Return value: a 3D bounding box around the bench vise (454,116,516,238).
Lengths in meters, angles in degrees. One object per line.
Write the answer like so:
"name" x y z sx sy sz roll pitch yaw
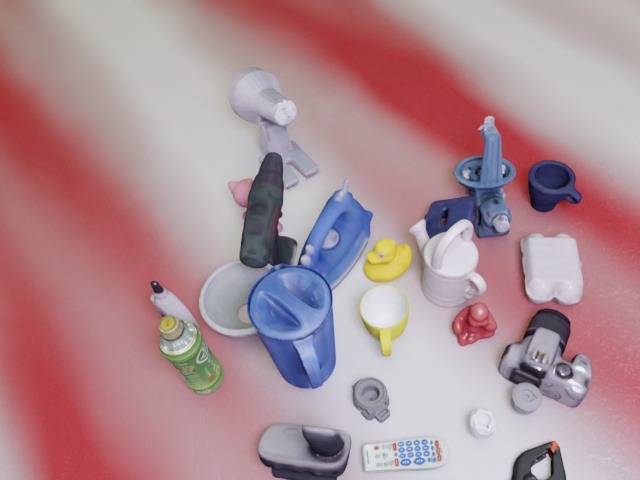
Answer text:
"bench vise" 0.348 -0.123 1.133 0.121 0.220 0.207 -23 55 -9

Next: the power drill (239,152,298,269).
"power drill" -0.099 -0.026 1.126 0.075 0.209 0.229 3 55 10

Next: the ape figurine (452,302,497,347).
"ape figurine" 0.280 0.144 1.030 0.077 0.092 0.076 16 58 18

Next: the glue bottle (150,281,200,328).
"glue bottle" -0.281 0.123 1.064 0.078 0.173 0.037 23 61 22

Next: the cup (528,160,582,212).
"cup" 0.478 -0.095 1.174 0.092 0.095 0.117 -36 58 -17

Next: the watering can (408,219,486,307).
"watering can" 0.232 0.031 1.053 0.172 0.194 0.101 21 60 21

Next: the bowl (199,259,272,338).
"bowl" -0.144 0.123 1.108 0.167 0.075 0.167 -3 54 5

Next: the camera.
"camera" 0.397 0.189 0.978 0.142 0.101 0.137 22 60 21

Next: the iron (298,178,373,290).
"iron" 0.010 0.004 1.133 0.118 0.142 0.258 19 59 20

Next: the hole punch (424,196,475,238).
"hole punch" 0.259 -0.032 1.159 0.101 0.091 0.109 9 56 13

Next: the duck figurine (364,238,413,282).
"duck figurine" 0.135 0.029 1.134 0.104 0.086 0.077 -23 55 -9

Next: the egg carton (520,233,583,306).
"egg carton" 0.439 0.054 1.088 0.107 0.069 0.150 1 55 8

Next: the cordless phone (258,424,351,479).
"cordless phone" -0.029 0.312 0.891 0.147 0.185 0.094 1 55 8

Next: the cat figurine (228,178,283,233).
"cat figurine" -0.141 -0.079 1.225 0.067 0.118 0.127 -32 57 -15

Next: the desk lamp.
"desk lamp" -0.102 -0.261 1.291 0.118 0.214 0.202 -33 57 -16
